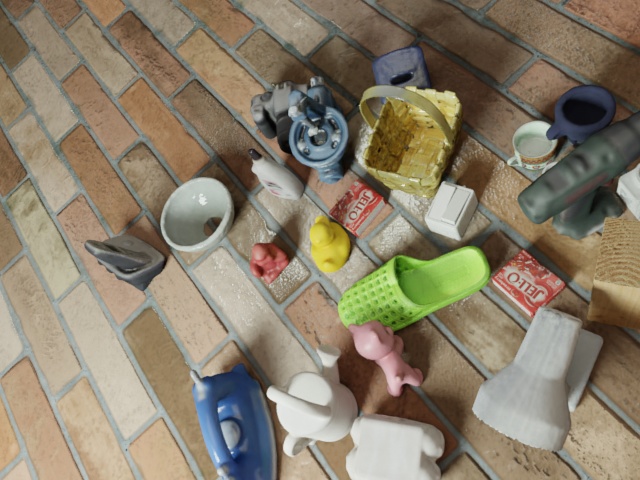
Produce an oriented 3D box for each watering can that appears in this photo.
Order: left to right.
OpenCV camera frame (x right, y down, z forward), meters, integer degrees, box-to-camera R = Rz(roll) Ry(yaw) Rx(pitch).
[{"bbox_3d":[-0.016,0.252,0.906,0.100,0.195,0.173,-4,67,21],"label":"watering can"}]

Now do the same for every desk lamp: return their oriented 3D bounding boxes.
[{"bbox_3d":[0.305,0.184,0.790,0.117,0.214,0.203,21,78,29],"label":"desk lamp"}]

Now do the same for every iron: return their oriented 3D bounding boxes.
[{"bbox_3d":[-0.152,0.334,0.958,0.118,0.142,0.258,-28,60,9],"label":"iron"}]

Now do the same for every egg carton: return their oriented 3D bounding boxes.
[{"bbox_3d":[0.116,0.331,0.890,0.150,0.070,0.107,1,69,23],"label":"egg carton"}]

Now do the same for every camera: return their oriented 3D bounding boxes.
[{"bbox_3d":[-0.076,-0.254,1.202,0.143,0.101,0.137,-11,64,18],"label":"camera"}]

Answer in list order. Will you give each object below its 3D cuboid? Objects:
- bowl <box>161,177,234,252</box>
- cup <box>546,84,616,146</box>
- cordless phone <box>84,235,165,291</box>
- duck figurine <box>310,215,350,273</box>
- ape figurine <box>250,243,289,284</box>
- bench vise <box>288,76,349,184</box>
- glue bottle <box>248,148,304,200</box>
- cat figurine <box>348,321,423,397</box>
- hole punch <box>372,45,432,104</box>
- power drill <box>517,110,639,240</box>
[{"bbox_3d":[-0.243,-0.043,1.197,0.167,0.075,0.167,-9,65,19],"label":"bowl"},{"bbox_3d":[0.435,-0.191,0.966,0.117,0.095,0.091,-35,59,5],"label":"cup"},{"bbox_3d":[-0.425,0.022,1.180,0.147,0.185,0.094,25,80,29],"label":"cordless phone"},{"bbox_3d":[0.010,0.004,1.065,0.077,0.086,0.104,-10,65,19],"label":"duck figurine"},{"bbox_3d":[-0.103,0.034,1.095,0.077,0.092,0.076,-9,65,19],"label":"ape figurine"},{"bbox_3d":[-0.021,-0.236,1.102,0.121,0.220,0.207,-27,60,10],"label":"bench vise"},{"bbox_3d":[-0.096,-0.132,1.117,0.078,0.174,0.037,10,73,26],"label":"glue bottle"},{"bbox_3d":[0.103,0.184,0.930,0.067,0.118,0.127,-35,59,5],"label":"cat figurine"},{"bbox_3d":[0.167,-0.316,1.133,0.108,0.091,0.101,-15,63,16],"label":"hole punch"},{"bbox_3d":[0.411,-0.087,0.865,0.229,0.209,0.075,-33,60,7],"label":"power drill"}]
